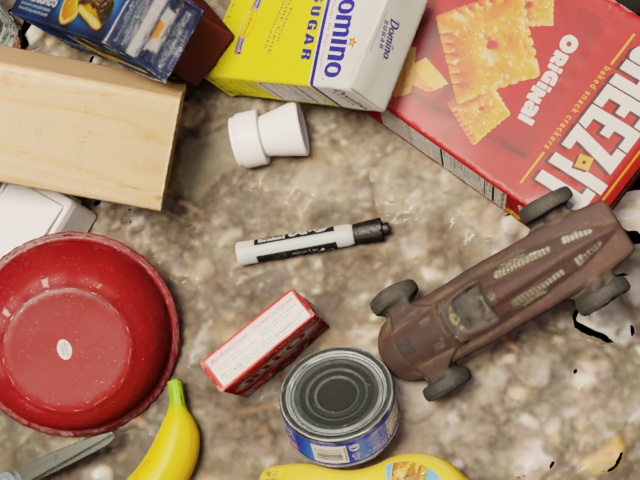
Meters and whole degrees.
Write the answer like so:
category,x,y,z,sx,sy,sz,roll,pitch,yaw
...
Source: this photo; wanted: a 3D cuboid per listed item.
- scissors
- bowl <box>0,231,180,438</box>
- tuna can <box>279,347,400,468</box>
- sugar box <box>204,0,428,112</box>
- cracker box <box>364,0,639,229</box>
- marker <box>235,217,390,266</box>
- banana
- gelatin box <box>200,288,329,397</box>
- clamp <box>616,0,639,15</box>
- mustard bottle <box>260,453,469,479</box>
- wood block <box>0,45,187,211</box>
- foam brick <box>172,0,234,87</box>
category,x,y,z,sx,sy,sz,roll,pitch,yaw
scissors,-0.244,0.208,0.820,0.202,0.016,0.096,-10,80,15
bowl,-0.185,0.076,0.795,0.162,0.055,0.162,-1,97,-8
tuna can,0.014,0.120,0.774,0.086,0.034,0.086,-7,46,7
sugar box,-0.009,-0.152,0.804,0.177,0.048,0.093,12,78,48
cracker box,0.153,-0.116,0.799,0.214,0.072,0.164,37,88,14
marker,-0.005,0.001,0.829,0.121,0.020,0.020,-10,77,8
banana,-0.156,0.198,0.809,0.198,0.037,0.070,-44,56,-3
gelatin box,-0.039,0.078,0.791,0.089,0.073,0.030,-40,75,0
clamp,0.266,-0.192,0.789,0.210,0.164,0.036,22,40,31
mustard bottle,0.055,0.202,0.757,0.192,0.058,0.096,-7,67,8
wood block,-0.212,-0.091,0.808,0.206,0.091,0.090,11,104,-6
foam brick,-0.112,-0.167,0.843,0.053,0.051,0.078,-51,39,14
